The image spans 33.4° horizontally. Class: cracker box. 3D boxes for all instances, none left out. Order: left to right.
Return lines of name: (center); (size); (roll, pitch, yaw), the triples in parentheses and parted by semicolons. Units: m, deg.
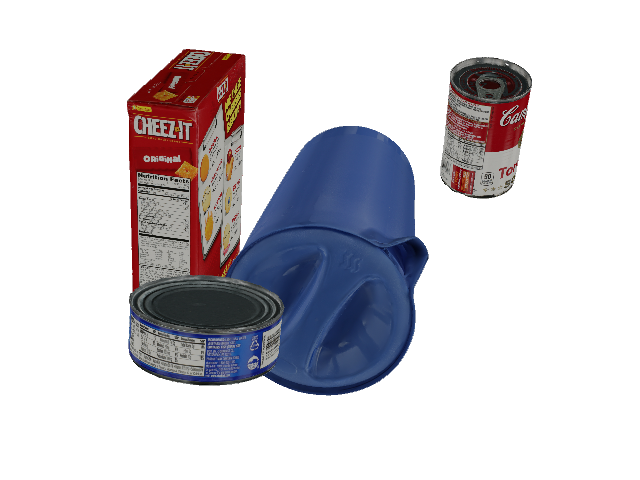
cracker box: (-0.123, -0.051, 0.990); (0.072, 0.214, 0.164); (7, 26, 8)

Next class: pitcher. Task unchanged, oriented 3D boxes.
pitcher: (0.004, 0.005, 0.824); (0.149, 0.145, 0.242); (12, 26, 3)

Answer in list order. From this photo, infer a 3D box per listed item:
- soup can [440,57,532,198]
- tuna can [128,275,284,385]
soup can: (0.139, -0.095, 0.912); (0.068, 0.102, 0.068); (1, 40, -1)
tuna can: (-0.064, 0.049, 0.595); (0.086, 0.034, 0.086); (5, 17, -2)
